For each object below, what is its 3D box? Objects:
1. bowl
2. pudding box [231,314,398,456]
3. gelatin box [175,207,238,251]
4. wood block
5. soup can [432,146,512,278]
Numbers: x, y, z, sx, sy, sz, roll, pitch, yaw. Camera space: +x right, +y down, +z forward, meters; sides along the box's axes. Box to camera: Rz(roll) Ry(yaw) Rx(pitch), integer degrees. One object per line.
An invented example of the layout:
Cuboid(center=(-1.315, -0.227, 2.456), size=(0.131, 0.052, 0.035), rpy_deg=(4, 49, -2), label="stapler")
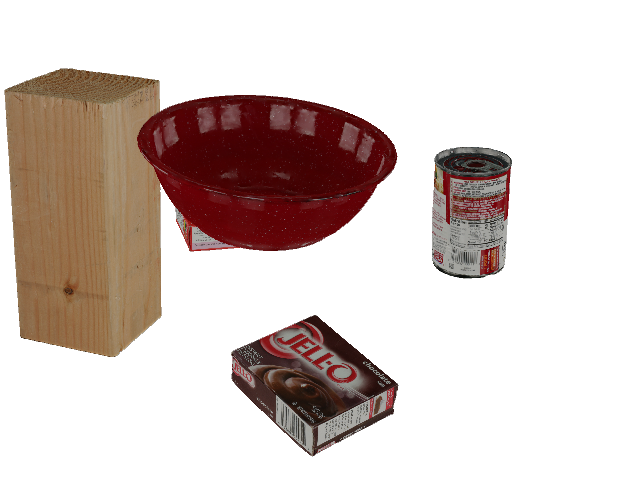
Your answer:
Cuboid(center=(-0.034, -0.038, 0.674), size=(0.162, 0.055, 0.162), rpy_deg=(4, 28, -2), label="bowl")
Cuboid(center=(-0.006, 0.116, 0.878), size=(0.089, 0.039, 0.114), rpy_deg=(-22, 44, -32), label="pudding box")
Cuboid(center=(-0.089, -0.020, 1.021), size=(0.089, 0.030, 0.073), rpy_deg=(-5, 25, -16), label="gelatin box")
Cuboid(center=(-0.186, -0.024, 0.854), size=(0.091, 0.206, 0.090), rpy_deg=(10, 23, 16), label="wood block")
Cuboid(center=(0.135, -0.025, 0.957), size=(0.068, 0.102, 0.068), rpy_deg=(-1, 24, 0), label="soup can")
